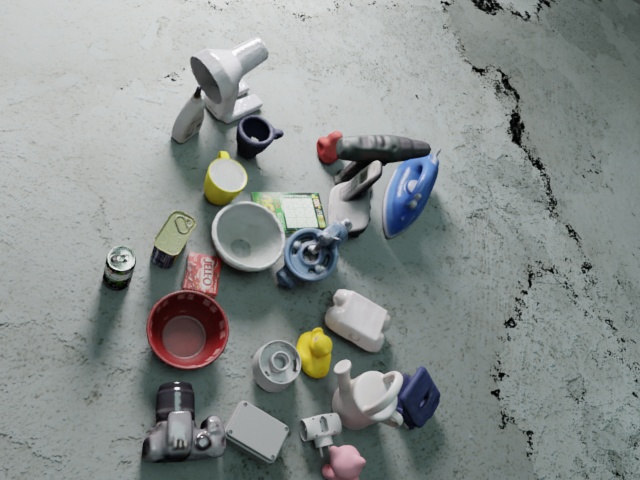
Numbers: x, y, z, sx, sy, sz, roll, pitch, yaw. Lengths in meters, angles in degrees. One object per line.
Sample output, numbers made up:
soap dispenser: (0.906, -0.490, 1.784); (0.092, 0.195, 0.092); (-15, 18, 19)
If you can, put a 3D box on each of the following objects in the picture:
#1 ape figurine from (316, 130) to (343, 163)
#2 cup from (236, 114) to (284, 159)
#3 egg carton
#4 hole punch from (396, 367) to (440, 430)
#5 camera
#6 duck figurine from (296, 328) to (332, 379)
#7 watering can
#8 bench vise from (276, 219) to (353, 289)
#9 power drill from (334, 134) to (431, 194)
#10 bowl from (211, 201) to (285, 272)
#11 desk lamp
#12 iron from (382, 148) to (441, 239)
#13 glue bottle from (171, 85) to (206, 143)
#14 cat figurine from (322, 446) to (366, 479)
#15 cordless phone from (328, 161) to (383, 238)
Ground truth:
ape figurine: (0.033, -0.248, 1.482); (0.078, 0.092, 0.076); (29, 56, -9)
cup: (-0.154, -0.242, 1.389); (0.118, 0.094, 0.091); (-4, 67, -27)
egg carton: (0.086, 0.183, 1.296); (0.150, 0.069, 0.107); (30, 56, -8)
hole punch: (0.216, 0.347, 1.259); (0.101, 0.091, 0.109); (43, 55, 1)
camera: (-0.245, 0.330, 1.045); (0.143, 0.100, 0.137); (5, 63, -23)
duck figurine: (-0.002, 0.237, 1.217); (0.078, 0.086, 0.104); (-3, 66, -26)
watering can: (0.099, 0.315, 1.158); (0.173, 0.193, 0.101); (22, 57, -13)
bench vise: (0.002, -0.002, 1.262); (0.121, 0.219, 0.207); (33, 55, -6)
power drill: (0.133, -0.193, 1.430); (0.230, 0.208, 0.075); (3, 63, -24)
bowl: (-0.165, 0.003, 1.269); (0.168, 0.074, 0.167); (11, 60, -20)
desk lamp: (-0.213, -0.383, 1.362); (0.204, 0.213, 0.118); (-36, 83, -34)
iron: (0.247, -0.127, 1.490); (0.119, 0.141, 0.258); (31, 56, -7)
glue bottle: (-0.290, -0.293, 1.304); (0.037, 0.173, 0.078); (43, 55, 1)
cat figurine: (0.058, 0.455, 1.112); (0.067, 0.117, 0.127); (-20, 74, -32)
cordless phone: (0.092, -0.098, 1.376); (0.094, 0.184, 0.147); (11, 60, -20)
